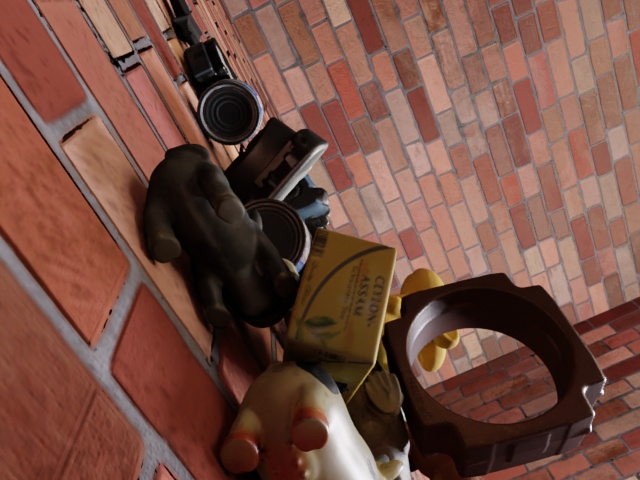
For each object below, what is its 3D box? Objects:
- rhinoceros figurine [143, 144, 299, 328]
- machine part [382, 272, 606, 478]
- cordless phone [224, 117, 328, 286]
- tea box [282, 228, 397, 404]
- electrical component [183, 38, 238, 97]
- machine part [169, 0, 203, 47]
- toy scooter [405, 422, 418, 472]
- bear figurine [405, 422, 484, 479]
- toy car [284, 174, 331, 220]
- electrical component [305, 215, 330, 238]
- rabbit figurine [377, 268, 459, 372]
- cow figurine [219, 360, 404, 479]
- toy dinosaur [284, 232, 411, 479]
[{"bbox_3d":[-0.073,0.011,0.434,0.112,0.073,0.190,54,-3,46],"label":"rhinoceros figurine"},{"bbox_3d":[0.184,0.144,0.600,0.087,0.201,0.202,81,-6,-46],"label":"machine part"},{"bbox_3d":[-0.027,-0.042,0.614,0.088,0.146,0.184,33,15,-46],"label":"cordless phone"},{"bbox_3d":[0.010,0.075,0.458,0.169,0.068,0.098,100,6,-63],"label":"tea box"},{"bbox_3d":[-0.158,-0.241,0.834,0.115,0.058,0.134,65,4,27],"label":"electrical component"},{"bbox_3d":[-0.227,-0.374,0.881,0.084,0.039,0.139,14,53,-78],"label":"machine part"},{"bbox_3d":[0.134,0.304,0.811,0.075,0.135,0.183,65,3,15],"label":"toy scooter"},{"bbox_3d":[0.178,0.279,0.647,0.196,0.120,0.131,-101,-150,-55],"label":"bear figurine"},{"bbox_3d":[-0.055,-0.048,0.817,0.162,0.109,0.102,54,-26,39],"label":"toy car"},{"bbox_3d":[-0.001,-0.002,0.720,0.063,0.021,0.094,64,-21,-1],"label":"electrical component"},{"bbox_3d":[0.122,0.102,0.755,0.162,0.173,0.121,43,-38,25],"label":"rabbit figurine"},{"bbox_3d":[0.007,0.174,0.398,0.127,0.085,0.194,-84,149,-69],"label":"cow figurine"},{"bbox_3d":[0.046,0.193,0.603,0.198,0.105,0.471,64,7,-61],"label":"toy dinosaur"}]
